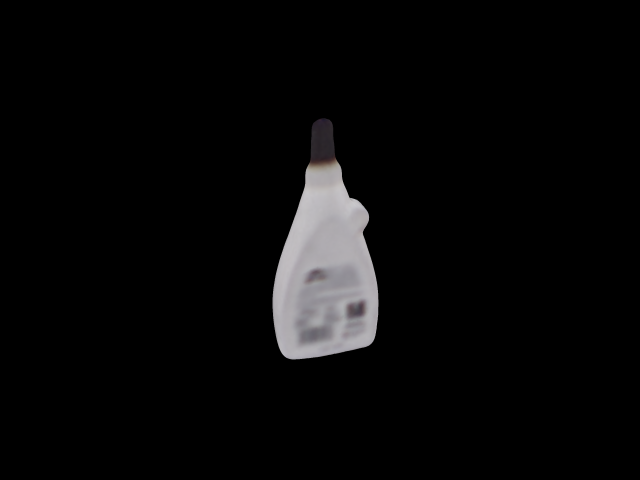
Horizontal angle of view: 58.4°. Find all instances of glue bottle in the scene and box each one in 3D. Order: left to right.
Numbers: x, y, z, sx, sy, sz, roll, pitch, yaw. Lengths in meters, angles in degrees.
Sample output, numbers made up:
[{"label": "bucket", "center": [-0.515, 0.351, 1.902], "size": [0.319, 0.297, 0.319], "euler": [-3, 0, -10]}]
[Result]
[{"label": "glue bottle", "center": [0.004, 0.001, 0.400], "size": [0.078, 0.173, 0.037], "euler": [-7, 27, -14]}]
